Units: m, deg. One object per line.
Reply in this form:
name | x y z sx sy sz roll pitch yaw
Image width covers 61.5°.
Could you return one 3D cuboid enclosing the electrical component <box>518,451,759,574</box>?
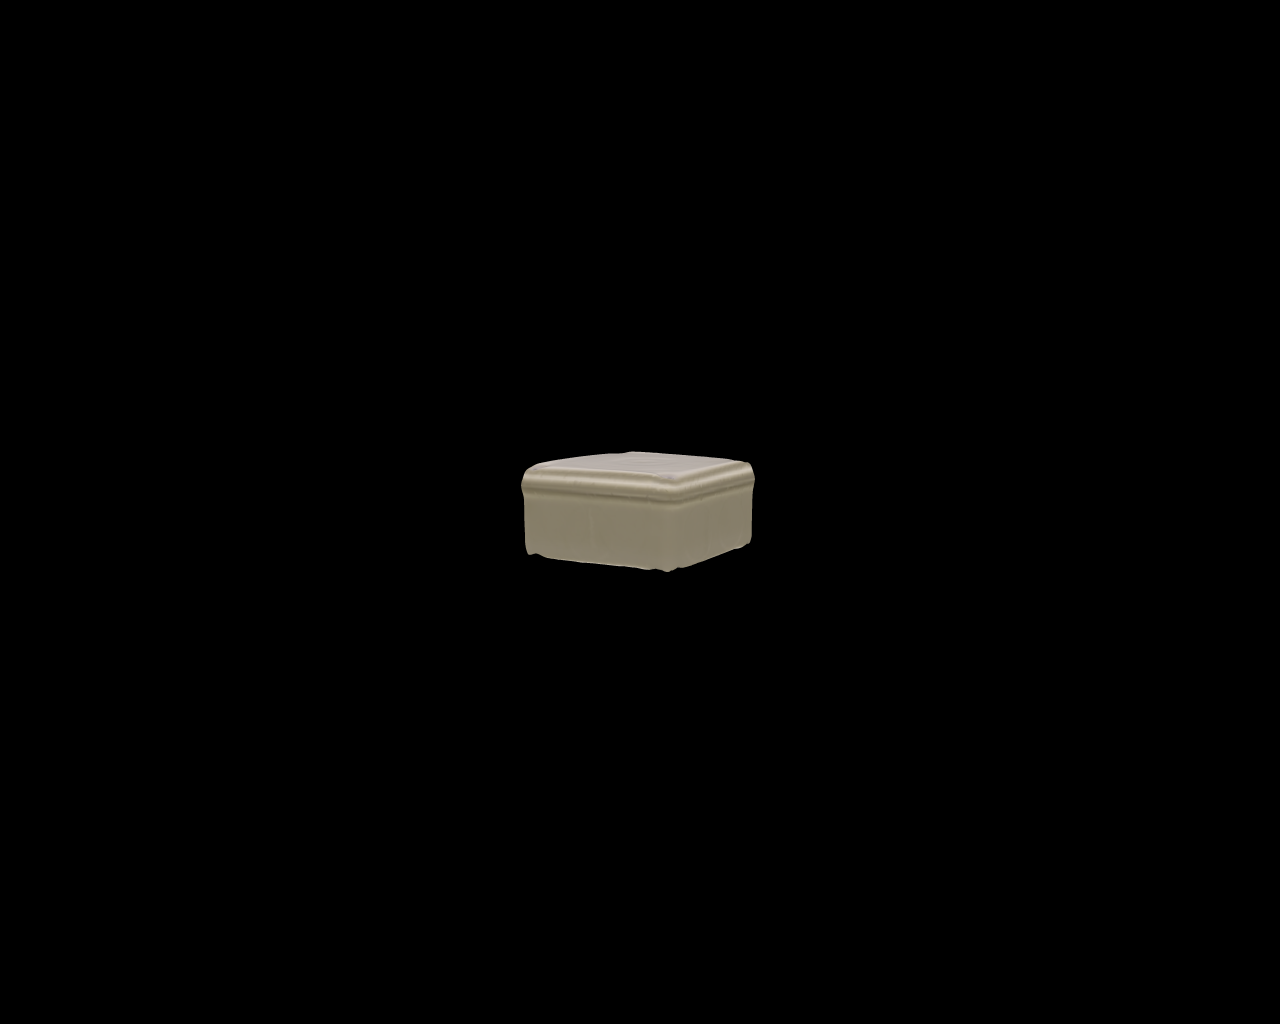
electrical component | 0.001 -0.003 0.650 0.109 0.056 0.109 6 11 32
